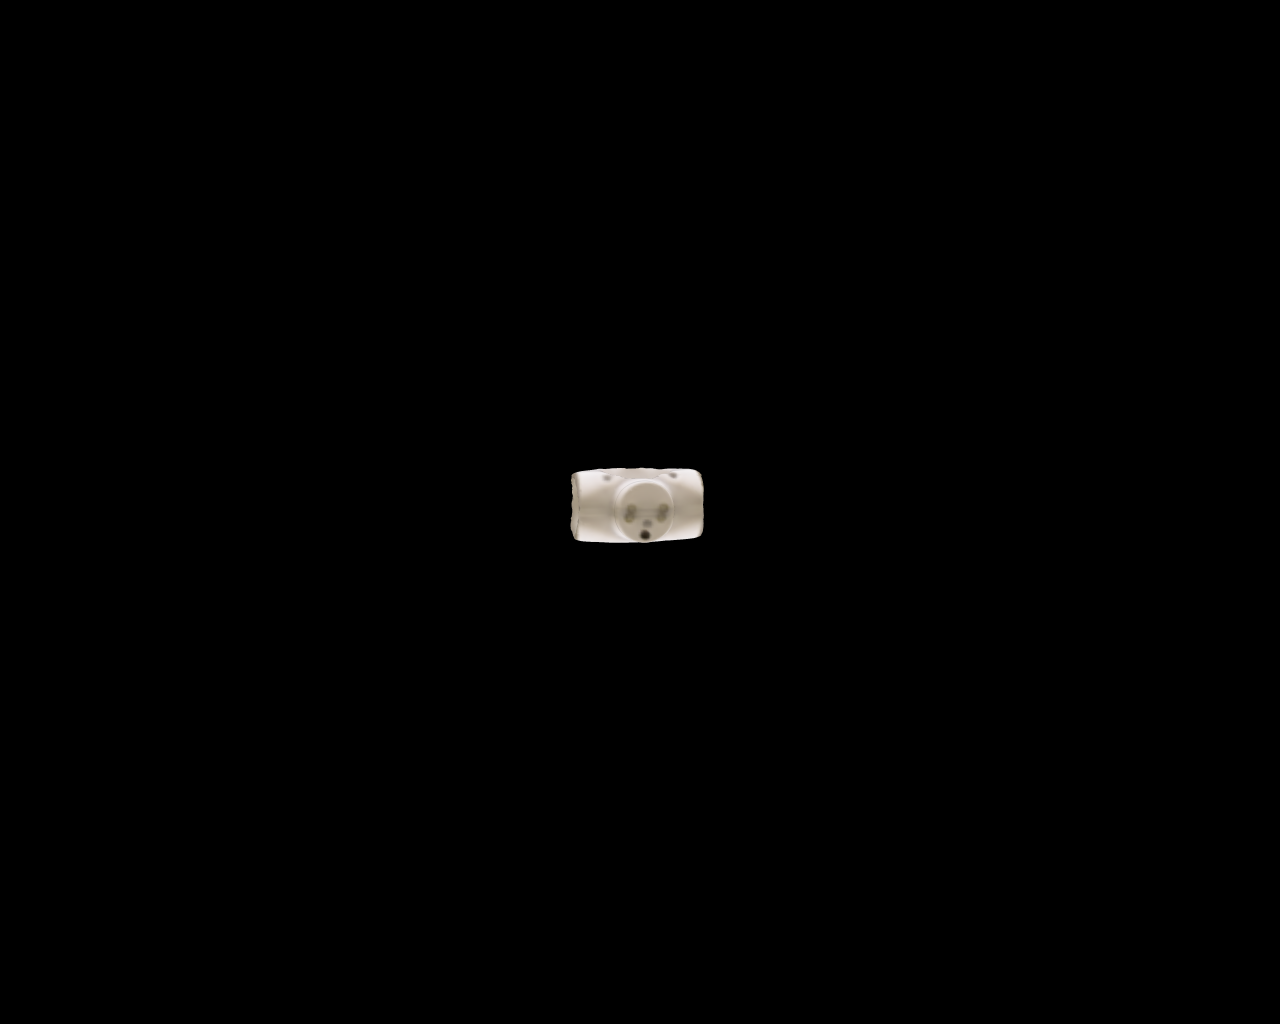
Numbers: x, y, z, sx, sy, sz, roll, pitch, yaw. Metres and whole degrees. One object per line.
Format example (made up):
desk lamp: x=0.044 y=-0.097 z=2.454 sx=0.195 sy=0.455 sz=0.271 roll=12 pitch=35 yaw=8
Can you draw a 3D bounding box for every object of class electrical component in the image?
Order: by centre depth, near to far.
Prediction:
electrical component: x=0.001 y=-0.003 z=0.650 sx=0.077 sy=0.044 sz=0.079 roll=-1 pitch=8 yaw=-9
